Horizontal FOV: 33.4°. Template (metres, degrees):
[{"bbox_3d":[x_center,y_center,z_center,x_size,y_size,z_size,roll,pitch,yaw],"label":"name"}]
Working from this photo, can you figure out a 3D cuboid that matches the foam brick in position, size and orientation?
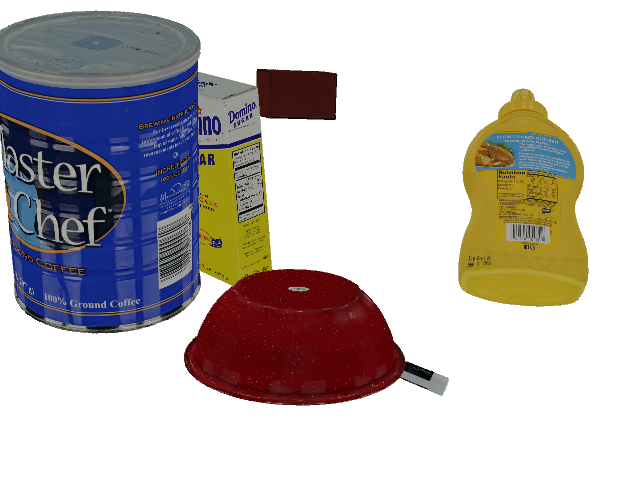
[{"bbox_3d":[-0.026,-0.158,1.157,0.078,0.051,0.053,-1,11,-18],"label":"foam brick"}]

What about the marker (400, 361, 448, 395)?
[{"bbox_3d":[0.067,0.121,1.049,0.121,0.020,0.020,21,5,14],"label":"marker"}]

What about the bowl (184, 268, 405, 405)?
[{"bbox_3d":[-0.017,0.060,0.769,0.162,0.055,0.162,2,16,-1],"label":"bowl"}]

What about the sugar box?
[{"bbox_3d":[-0.091,-0.053,0.935,0.048,0.176,0.093,-27,33,-37],"label":"sugar box"}]

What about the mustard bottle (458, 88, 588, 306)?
[{"bbox_3d":[0.162,-0.043,0.855,0.096,0.191,0.058,5,-31,4],"label":"mustard bottle"}]

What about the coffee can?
[{"bbox_3d":[-0.114,-0.038,0.558,0.103,0.140,0.103,2,28,-1],"label":"coffee can"}]
